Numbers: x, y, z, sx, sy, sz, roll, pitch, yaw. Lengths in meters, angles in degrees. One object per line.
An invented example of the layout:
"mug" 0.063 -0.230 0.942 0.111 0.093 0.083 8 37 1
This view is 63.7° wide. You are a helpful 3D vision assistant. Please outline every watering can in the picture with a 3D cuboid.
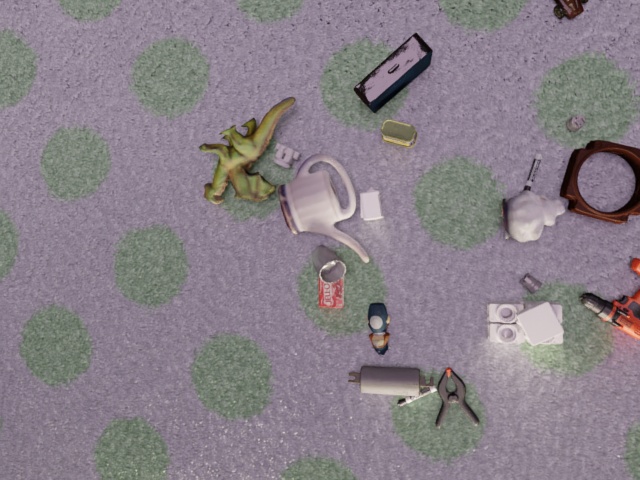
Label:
"watering can" 0.005 -0.076 1.508 0.223 0.104 0.349 -18 87 11

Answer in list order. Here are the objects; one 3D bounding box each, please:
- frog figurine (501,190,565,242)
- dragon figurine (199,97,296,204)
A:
"frog figurine" 0.577 -0.066 1.391 0.159 0.121 0.139 -7 69 23
"dragon figurine" -0.206 -0.235 1.548 0.407 0.123 0.242 -25 91 20
